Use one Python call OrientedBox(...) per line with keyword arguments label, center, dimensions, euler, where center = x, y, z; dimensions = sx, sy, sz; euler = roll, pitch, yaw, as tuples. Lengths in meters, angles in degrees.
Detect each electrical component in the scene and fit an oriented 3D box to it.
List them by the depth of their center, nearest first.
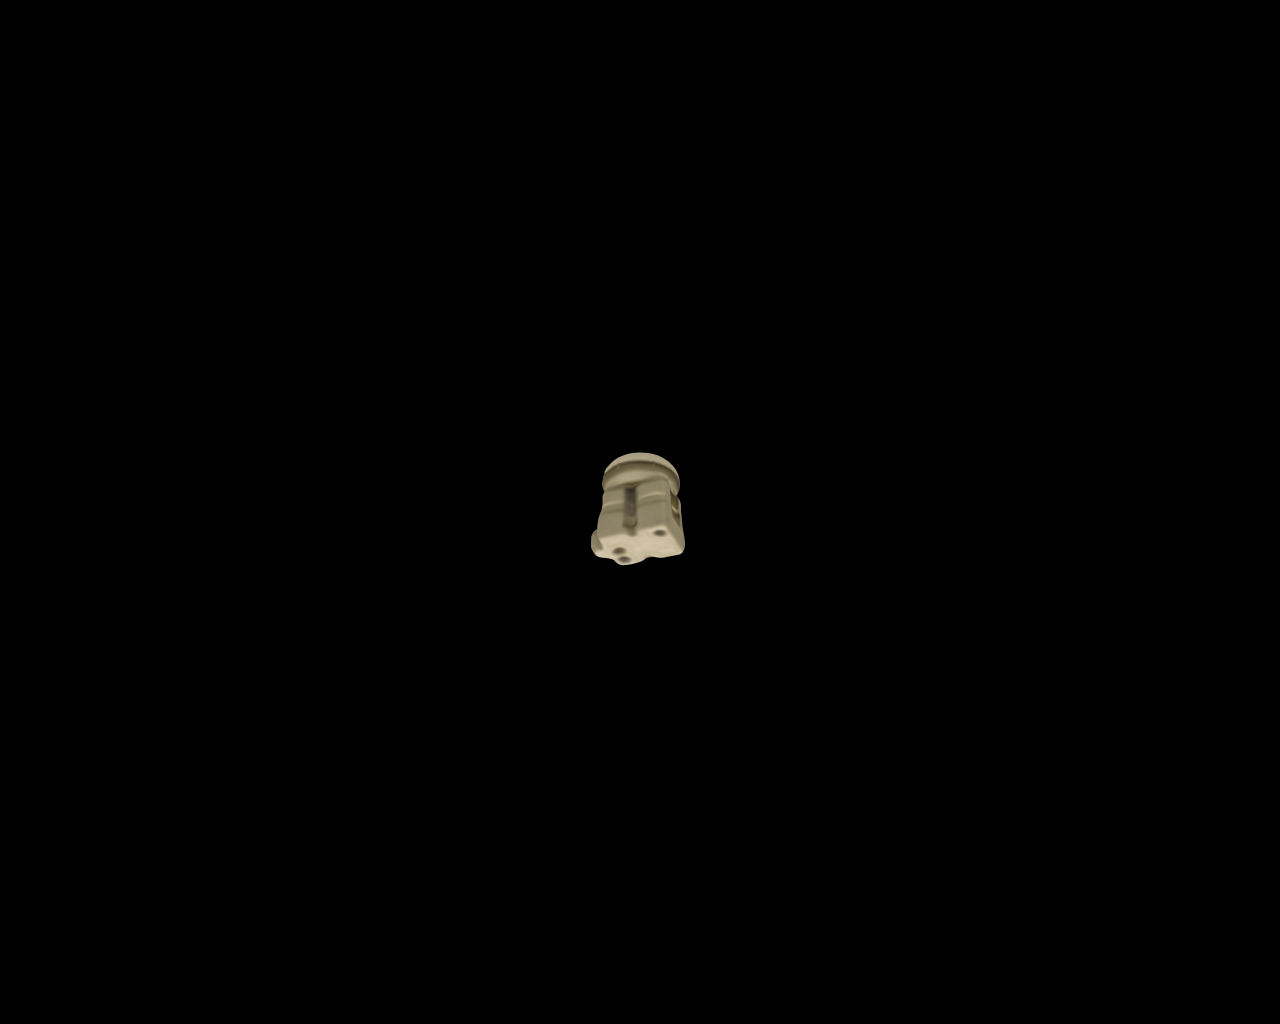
OrientedBox(label="electrical component", center=(0.001, -0.003, 0.650), dimensions=(0.066, 0.055, 0.048), euler=(-11, -36, 16))
